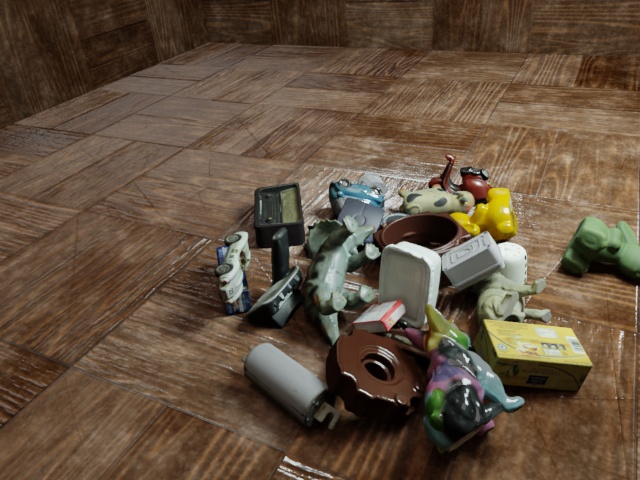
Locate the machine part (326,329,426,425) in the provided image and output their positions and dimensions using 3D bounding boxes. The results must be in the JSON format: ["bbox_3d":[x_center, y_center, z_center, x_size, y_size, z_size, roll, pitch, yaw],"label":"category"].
[{"bbox_3d":[0.094,0.229,0.926,0.179,0.056,0.179,18,30,-11],"label":"machine part"}]

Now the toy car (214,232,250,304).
[{"bbox_3d":[-0.186,0.056,1.163,0.056,0.073,0.202,-2,33,2],"label":"toy car"}]

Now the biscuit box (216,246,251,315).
[{"bbox_3d":[-0.202,0.086,1.246,0.059,0.062,0.203,-10,33,-10],"label":"biscuit box"}]

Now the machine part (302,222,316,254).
[{"bbox_3d":[-0.003,-0.004,1.381,0.084,0.039,0.139,12,34,12],"label":"machine part"}]

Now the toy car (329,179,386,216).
[{"bbox_3d":[0.094,-0.093,1.459,0.162,0.109,0.103,14,59,8],"label":"toy car"}]

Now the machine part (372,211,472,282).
[{"bbox_3d":[0.236,0.015,1.247,0.201,0.087,0.201,-17,29,-6],"label":"machine part"}]

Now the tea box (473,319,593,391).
[{"bbox_3d":[0.370,0.202,0.945,0.170,0.068,0.098,7,32,-3],"label":"tea box"}]

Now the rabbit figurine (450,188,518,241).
[{"bbox_3d":[0.390,-0.031,1.322,0.173,0.121,0.162,-5,39,28],"label":"rabbit figurine"}]

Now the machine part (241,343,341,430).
[{"bbox_3d":[-0.056,0.252,0.951,0.079,0.079,0.244,-31,39,-34],"label":"machine part"}]

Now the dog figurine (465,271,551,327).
[{"bbox_3d":[0.340,0.124,1.092,0.172,0.121,0.191,-19,21,-25],"label":"dog figurine"}]

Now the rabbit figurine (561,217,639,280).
[{"bbox_3d":[0.647,0.029,1.192,0.170,0.121,0.159,30,37,17],"label":"rabbit figurine"}]

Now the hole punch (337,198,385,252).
[{"bbox_3d":[0.096,-0.036,1.349,0.142,0.092,0.116,21,40,6],"label":"hole punch"}]

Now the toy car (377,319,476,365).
[{"bbox_3d":[0.198,0.204,1.013,0.202,0.053,0.089,19,42,31],"label":"toy car"}]

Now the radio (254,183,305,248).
[{"bbox_3d":[-0.113,-0.070,1.465,0.131,0.073,0.230,-6,32,-2],"label":"radio"}]

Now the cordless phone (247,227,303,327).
[{"bbox_3d":[-0.095,0.077,1.132,0.089,0.184,0.146,16,38,22],"label":"cordless phone"}]

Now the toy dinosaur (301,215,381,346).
[{"bbox_3d":[0.022,0.091,1.146,0.131,0.192,0.405,33,53,-18],"label":"toy dinosaur"}]

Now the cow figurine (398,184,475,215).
[{"bbox_3d":[0.317,-0.097,1.434,0.195,0.085,0.127,-6,26,-5],"label":"cow figurine"}]

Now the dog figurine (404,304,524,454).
[{"bbox_3d":[0.203,0.213,0.875,0.191,0.108,0.219,-5,47,-38],"label":"dog figurine"}]

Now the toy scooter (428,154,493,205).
[{"bbox_3d":[0.393,-0.171,1.490,0.184,0.135,0.075,11,34,22],"label":"toy scooter"}]
